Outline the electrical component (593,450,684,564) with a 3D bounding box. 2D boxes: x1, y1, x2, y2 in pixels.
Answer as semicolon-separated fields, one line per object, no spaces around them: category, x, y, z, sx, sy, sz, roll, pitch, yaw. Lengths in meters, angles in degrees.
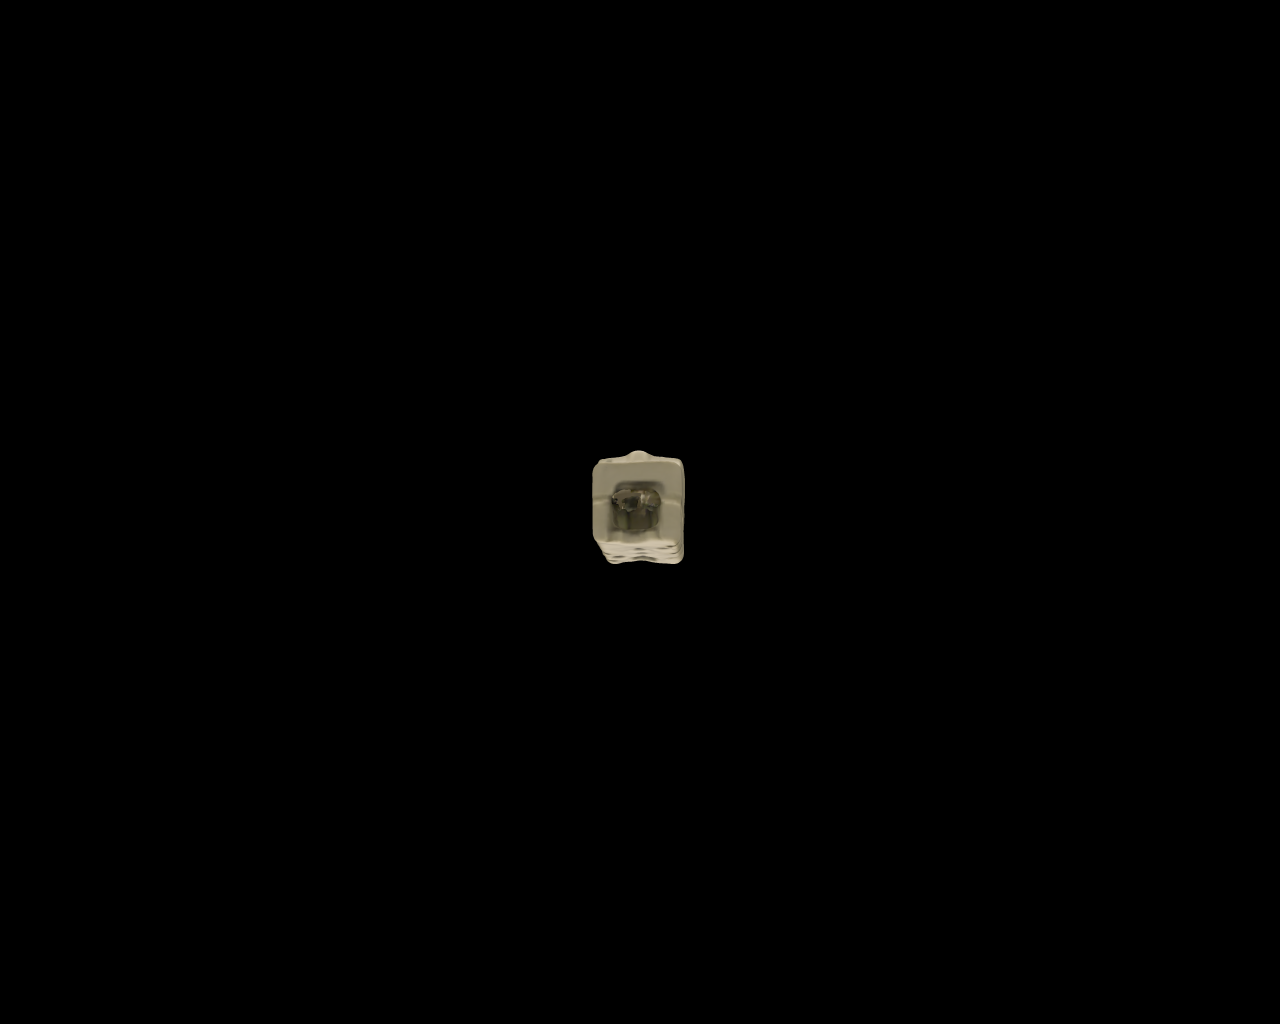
electrical component;0.001;-0.003;0.650;0.050;0.055;0.089;-1;-11;4
